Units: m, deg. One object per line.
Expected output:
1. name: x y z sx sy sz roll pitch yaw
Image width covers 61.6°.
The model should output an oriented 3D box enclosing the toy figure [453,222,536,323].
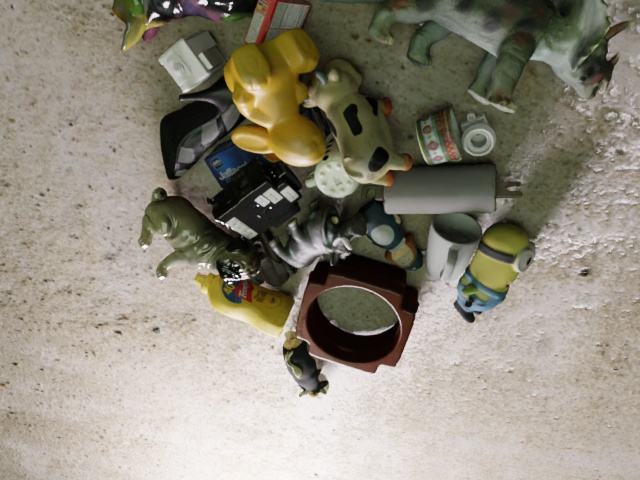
1. toy figure: 0.280 0.054 0.889 0.089 0.082 0.180 26 124 -4

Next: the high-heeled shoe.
1. high-heeled shoe: -0.180 -0.183 0.895 0.248 0.145 0.086 -49 59 56

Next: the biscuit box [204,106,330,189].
1. biscuit box: -0.087 -0.152 0.873 0.203 0.059 0.062 -20 113 24

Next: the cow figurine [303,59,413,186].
1. cow figurine: 0.045 -0.174 0.782 0.085 0.127 0.195 -33 69 49

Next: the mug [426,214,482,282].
1. mug: 0.213 0.025 0.878 0.081 0.109 0.107 8 135 3

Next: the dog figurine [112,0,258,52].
1. dog figurine: -0.199 -0.342 0.769 0.191 0.108 0.219 41 125 -14

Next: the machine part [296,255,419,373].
1. machine part: 0.067 0.133 0.984 0.201 0.087 0.201 16 123 5

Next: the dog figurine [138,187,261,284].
1. dog figurine: -0.199 -0.011 0.928 0.191 0.121 0.172 -2 126 26

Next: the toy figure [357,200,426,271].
1. toy figure: 0.123 0.001 0.912 0.154 0.058 0.064 47 142 -16

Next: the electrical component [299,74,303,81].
1. electrical component: -0.067 -0.265 0.801 0.094 0.063 0.021 39 121 -11

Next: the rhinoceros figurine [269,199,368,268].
1. rhinoceros figurine: -0.002 -0.003 0.900 0.190 0.073 0.112 -28 101 46

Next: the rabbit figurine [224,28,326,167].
1. rabbit figurine: -0.062 -0.172 0.735 0.162 0.122 0.173 -22 103 51

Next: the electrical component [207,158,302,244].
1. electrical component: -0.096 -0.065 0.863 0.134 0.058 0.114 -35 149 8

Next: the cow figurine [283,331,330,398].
1. cow figurine: -0.023 0.263 1.074 0.068 0.098 0.167 -16 114 15

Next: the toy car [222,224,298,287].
1. toy car: -0.116 0.001 0.974 0.089 0.053 0.202 -15 116 24

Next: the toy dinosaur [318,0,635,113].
1. toy dinosaur: 0.202 -0.296 0.692 0.405 0.131 0.192 33 105 6

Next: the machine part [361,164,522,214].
1. machine part: 0.186 -0.079 0.838 0.243 0.079 0.079 0 119 15
